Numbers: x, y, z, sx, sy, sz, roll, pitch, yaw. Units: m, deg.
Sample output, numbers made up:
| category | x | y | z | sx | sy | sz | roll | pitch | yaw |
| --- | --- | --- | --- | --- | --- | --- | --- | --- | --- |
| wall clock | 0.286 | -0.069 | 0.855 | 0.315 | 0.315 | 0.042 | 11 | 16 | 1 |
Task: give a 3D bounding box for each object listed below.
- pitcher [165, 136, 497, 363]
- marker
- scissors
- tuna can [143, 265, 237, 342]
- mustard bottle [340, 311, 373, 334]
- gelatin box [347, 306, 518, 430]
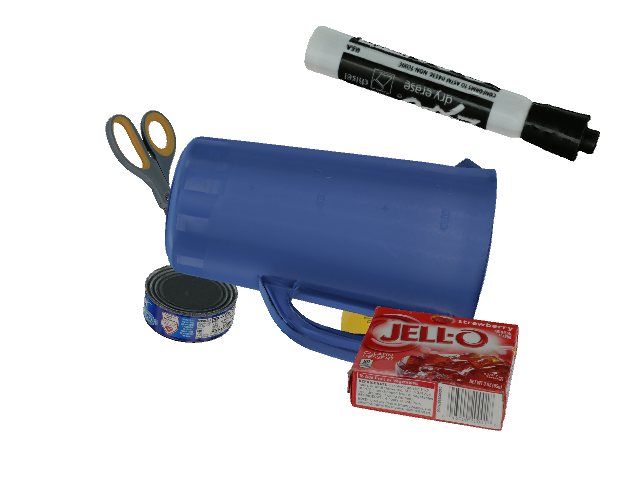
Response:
| category | x | y | z | sx | sy | sz | roll | pitch | yaw |
| --- | --- | --- | --- | --- | --- | --- | --- | --- | --- |
| pitcher | 0.007 | 0.000 | 0.817 | 0.243 | 0.145 | 0.149 | 10 | 16 | 3 |
| marker | 0.052 | -0.059 | 0.427 | 0.121 | 0.020 | 0.020 | 21 | 5 | 13 |
| scissors | -0.168 | -0.062 | 1.205 | 0.016 | 0.201 | 0.096 | -20 | 20 | 44 |
| tuna can | -0.121 | 0.058 | 0.991 | 0.086 | 0.034 | 0.086 | 8 | 29 | -5 |
| mustard bottle | 0.069 | 0.033 | 1.166 | 0.096 | 0.192 | 0.058 | 1 | 26 | 4 |
| gelatin box | 0.067 | 0.072 | 0.622 | 0.089 | 0.030 | 0.073 | 8 | 28 | 13 |
